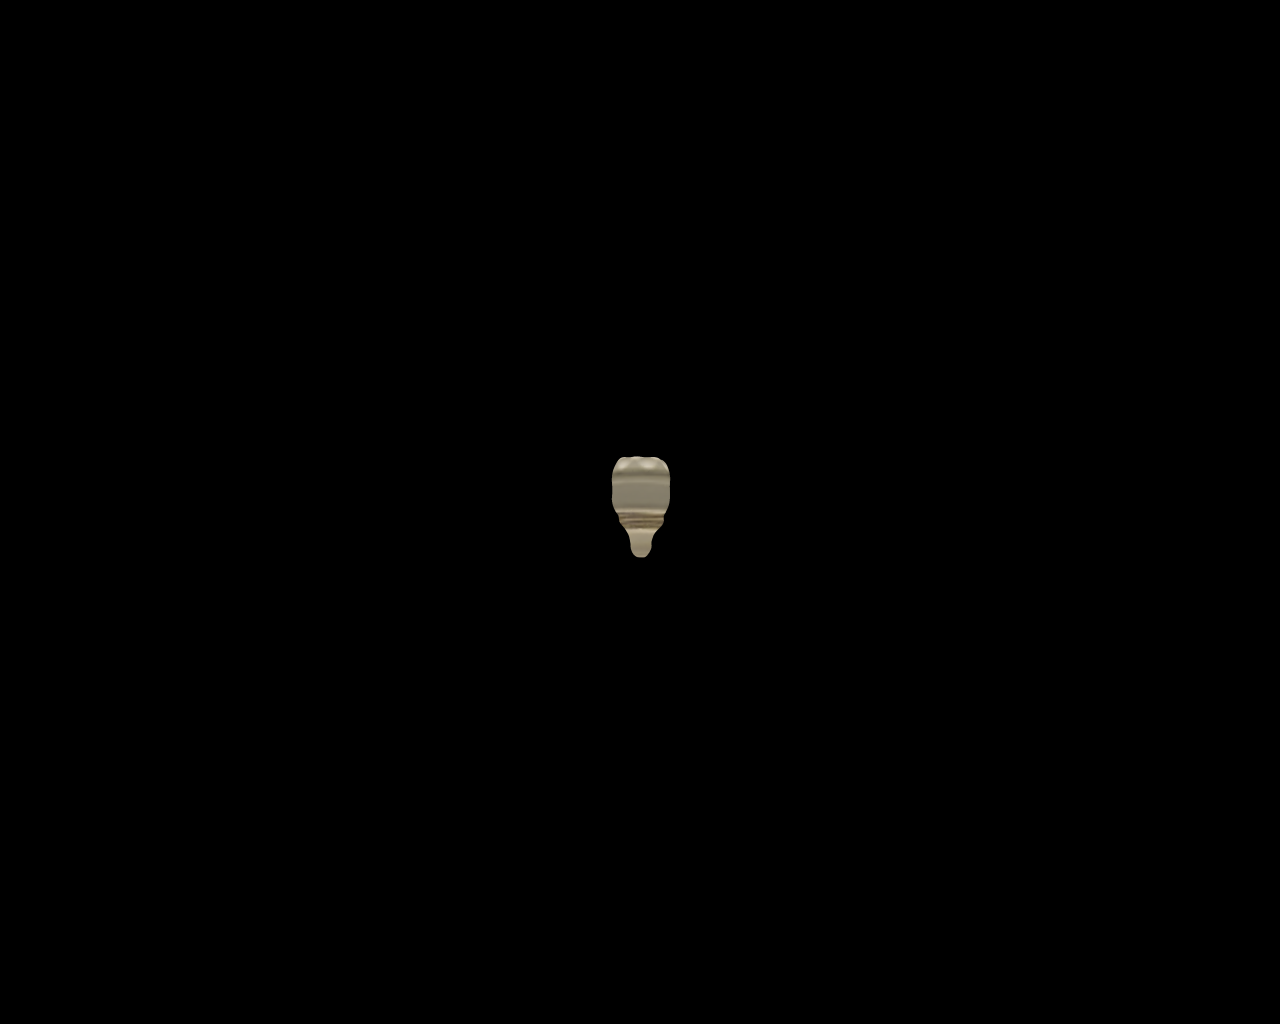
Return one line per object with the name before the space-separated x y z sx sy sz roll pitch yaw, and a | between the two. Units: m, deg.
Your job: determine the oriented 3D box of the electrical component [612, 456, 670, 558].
electrical component | 0.001 -0.003 0.650 0.035 0.061 0.035 0 -2 0
